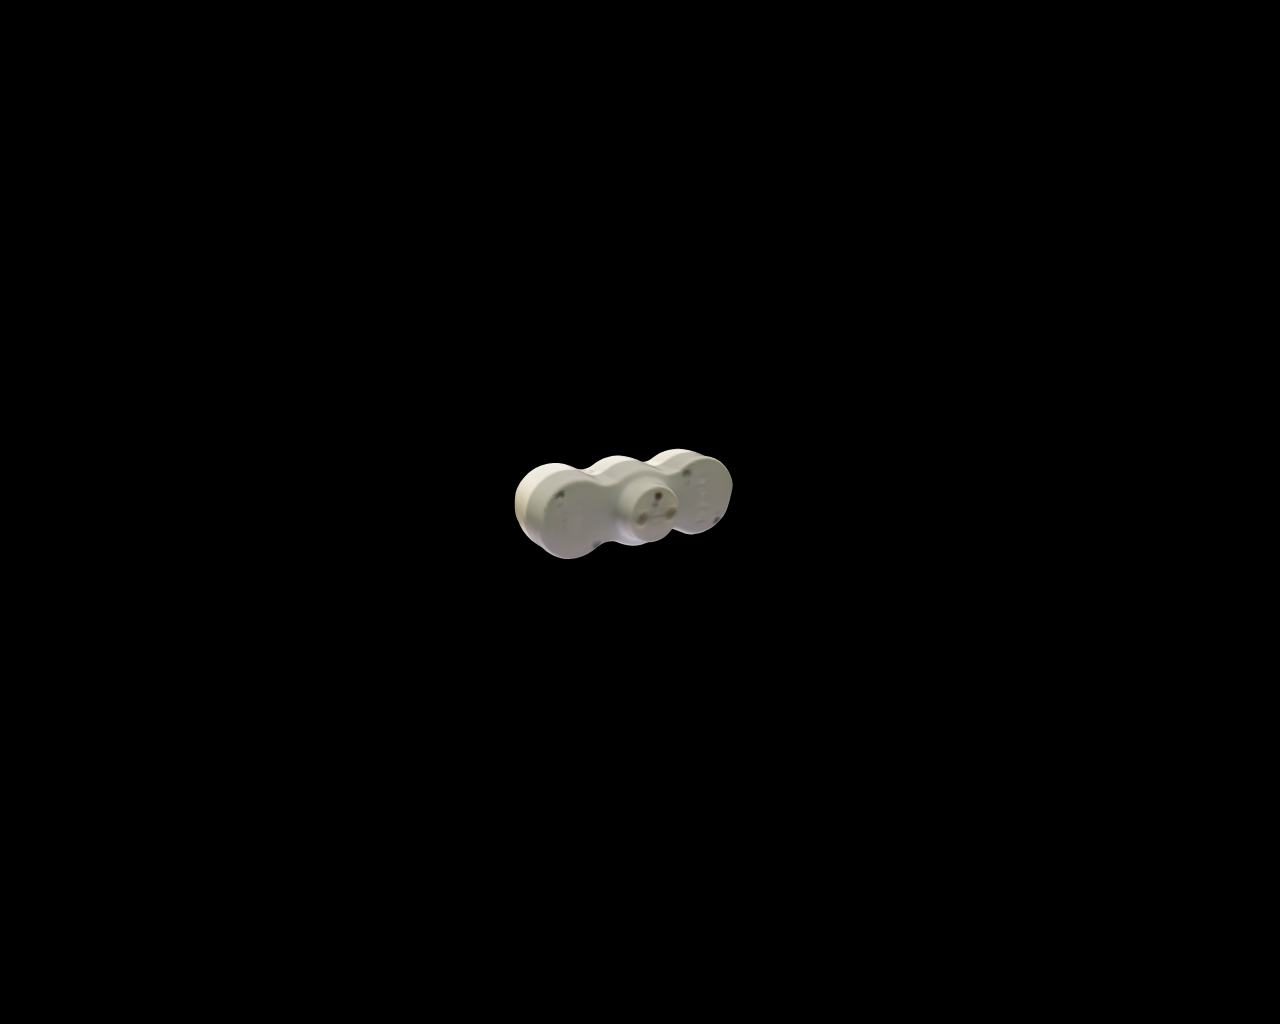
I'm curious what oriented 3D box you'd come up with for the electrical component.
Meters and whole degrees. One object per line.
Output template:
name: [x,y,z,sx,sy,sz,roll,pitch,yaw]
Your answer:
electrical component: [0.001,-0.003,0.650,0.138,0.052,0.074,-9,19,-29]
